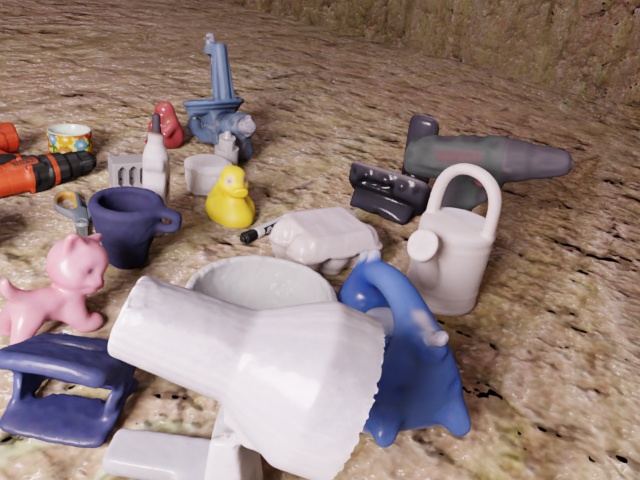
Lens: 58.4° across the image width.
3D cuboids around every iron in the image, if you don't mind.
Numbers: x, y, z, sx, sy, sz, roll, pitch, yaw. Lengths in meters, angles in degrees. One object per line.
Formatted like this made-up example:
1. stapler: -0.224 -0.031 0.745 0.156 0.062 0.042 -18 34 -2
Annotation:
1. iron: 0.067 0.086 0.608 0.119 0.141 0.257 -1 30 -18

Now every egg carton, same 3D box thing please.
1. egg carton: 0.007 0.003 0.816 0.151 0.069 0.107 -10 34 -31

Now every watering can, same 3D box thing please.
1. watering can: 0.175 -0.003 0.744 0.100 0.194 0.173 16 29 14

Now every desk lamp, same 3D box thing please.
1. desk lamp: -0.070 0.128 0.414 0.203 0.213 0.118 8 29 -1

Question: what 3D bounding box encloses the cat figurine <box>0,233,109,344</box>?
1. cat figurine: -0.277 0.044 0.609 0.067 0.118 0.128 27 34 30

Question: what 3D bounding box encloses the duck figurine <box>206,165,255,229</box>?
1. duck figurine: -0.139 -0.077 0.903 0.078 0.086 0.104 -7 32 -27

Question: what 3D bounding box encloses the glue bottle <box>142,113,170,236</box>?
1. glue bottle: -0.234 -0.096 0.818 0.037 0.173 0.078 2 29 -12

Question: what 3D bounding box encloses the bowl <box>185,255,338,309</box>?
1. bowl: -0.066 0.088 0.634 0.167 0.075 0.167 7 29 -4

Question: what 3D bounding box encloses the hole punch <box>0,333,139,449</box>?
1. hole punch: -0.227 0.117 0.518 0.108 0.091 0.101 10 29 2

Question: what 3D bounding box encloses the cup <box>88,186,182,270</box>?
1. cup: -0.235 -0.009 0.741 0.117 0.095 0.092 11 29 3

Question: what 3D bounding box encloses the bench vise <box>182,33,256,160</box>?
1. bench vise: -0.179 -0.275 1.111 0.206 0.220 0.122 24 32 26

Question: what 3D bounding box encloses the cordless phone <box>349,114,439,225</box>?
1. cordless phone: 0.129 -0.134 0.980 0.147 0.185 0.094 18 30 17

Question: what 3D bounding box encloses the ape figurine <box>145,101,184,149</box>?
1. ape figurine: -0.304 -0.227 1.120 0.076 0.092 0.077 0 30 -15

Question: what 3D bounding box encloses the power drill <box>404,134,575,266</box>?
1. power drill: 0.229 -0.060 0.849 0.229 0.208 0.076 18 30 16
